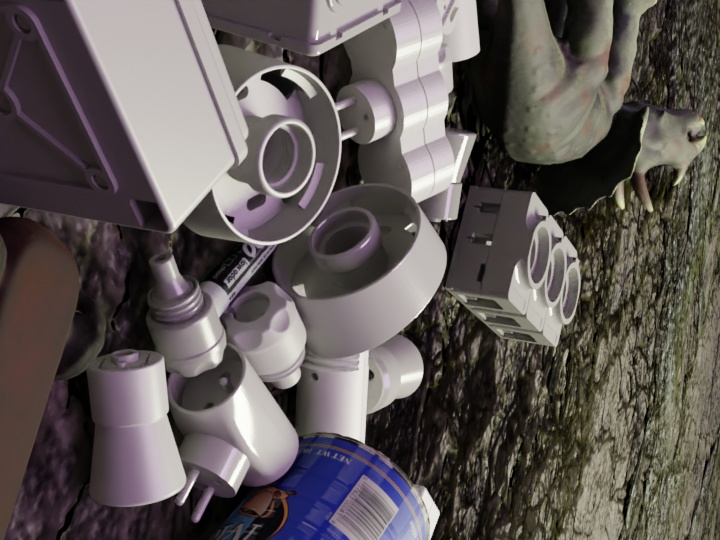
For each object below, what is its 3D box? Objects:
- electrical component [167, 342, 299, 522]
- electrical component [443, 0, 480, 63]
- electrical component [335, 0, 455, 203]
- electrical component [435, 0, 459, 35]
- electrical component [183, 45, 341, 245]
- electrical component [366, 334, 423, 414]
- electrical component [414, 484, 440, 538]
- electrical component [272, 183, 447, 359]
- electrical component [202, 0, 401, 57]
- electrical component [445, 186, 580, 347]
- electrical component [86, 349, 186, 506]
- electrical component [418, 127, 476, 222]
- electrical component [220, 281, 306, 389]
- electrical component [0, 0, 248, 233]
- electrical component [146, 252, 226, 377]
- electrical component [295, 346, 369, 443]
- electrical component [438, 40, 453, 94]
[{"bbox_3d":[-0.072,0.090,0.554,0.079,0.043,0.077,-64,147,-30],"label":"electrical component"},{"bbox_3d":[0.056,-0.184,0.722,0.043,0.043,0.081,-46,135,-48],"label":"electrical component"},{"bbox_3d":[0.011,-0.099,0.653,0.074,0.052,0.138,-26,122,-32],"label":"electrical component"},{"bbox_3d":[0.035,-0.167,0.684,0.040,0.046,0.040,-25,119,-58],"label":"electrical component"},{"bbox_3d":[-0.058,-0.062,0.545,0.099,0.064,0.099,-20,118,-44],"label":"electrical component"},{"bbox_3d":[0.010,0.068,0.702,0.055,0.045,0.045,-14,109,-60],"label":"electrical component"},{"bbox_3d":[0.005,0.153,0.694,0.047,0.066,0.076,-65,148,-29],"label":"electrical component"},{"bbox_3d":[0.000,0.000,0.614,0.099,0.099,0.064,-62,140,-33],"label":"electrical component"},{"bbox_3d":[-0.035,-0.145,0.504,0.100,0.100,0.048,-42,146,-51],"label":"electrical component"},{"bbox_3d":[0.135,0.001,0.901,0.150,0.062,0.089,38,64,-59],"label":"electrical component"},{"bbox_3d":[-0.105,0.069,0.492,0.044,0.044,0.065,-23,112,-59],"label":"electrical component"},{"bbox_3d":[0.055,-0.067,0.757,0.044,0.044,0.065,-13,113,-61],"label":"electrical component"},{"bbox_3d":[-0.050,0.040,0.584,0.043,0.043,0.062,-62,147,-33],"label":"electrical component"},{"bbox_3d":[-0.108,-0.075,0.374,0.056,0.109,0.108,-55,142,-36],"label":"electrical component"},{"bbox_3d":[-0.087,0.020,0.517,0.035,0.035,0.061,-51,137,-45],"label":"electrical component"},{"bbox_3d":[-0.017,0.066,0.653,0.043,0.043,0.081,-13,108,-61],"label":"electrical component"},{"bbox_3d":[0.040,-0.119,0.711,0.043,0.043,0.062,-42,134,-51],"label":"electrical component"}]
